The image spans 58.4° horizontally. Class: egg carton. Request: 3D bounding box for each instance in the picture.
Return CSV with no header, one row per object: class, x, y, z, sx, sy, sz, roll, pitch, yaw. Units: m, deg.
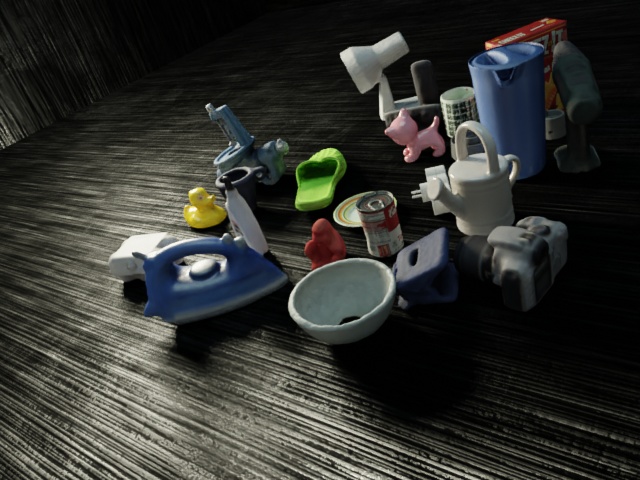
egg carton,-0.362,0.038,1.193,0.150,0.069,0.107,-5,33,20

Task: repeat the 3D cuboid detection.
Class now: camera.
camera,0.280,0.017,0.860,0.136,0.101,0.143,15,43,42

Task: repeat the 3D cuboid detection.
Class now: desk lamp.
desk lamp,0.174,-0.435,1.538,0.203,0.214,0.118,-14,31,7

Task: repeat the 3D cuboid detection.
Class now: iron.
iron,-0.199,0.049,1.018,0.258,0.142,0.118,-15,31,4

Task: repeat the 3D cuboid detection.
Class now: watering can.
watering can,0.266,-0.106,0.976,0.100,0.194,0.173,16,44,43

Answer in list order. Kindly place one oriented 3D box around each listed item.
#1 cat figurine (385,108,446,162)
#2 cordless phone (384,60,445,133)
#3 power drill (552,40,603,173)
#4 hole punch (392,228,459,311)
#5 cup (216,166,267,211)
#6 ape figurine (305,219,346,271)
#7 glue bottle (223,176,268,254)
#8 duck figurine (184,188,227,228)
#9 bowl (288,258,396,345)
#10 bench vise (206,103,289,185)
cat figurine,0.214,-0.244,1.302,0.127,0.118,0.067,-12,31,10
cordless phone,0.223,-0.338,1.383,0.147,0.185,0.094,-8,32,17
power drill,0.477,-0.244,1.075,0.075,0.209,0.229,-8,32,16
hole punch,0.160,0.043,0.891,0.101,0.091,0.108,-7,32,17
cup,-0.169,-0.112,1.311,0.118,0.095,0.091,-24,31,-10
ape figurine,0.009,0.004,1.032,0.076,0.092,0.077,-37,36,-29
glue bottle,-0.156,-0.050,1.125,0.037,0.173,0.077,-34,34,-25
duck figurine,-0.275,-0.080,1.323,0.104,0.086,0.078,0,35,28
bowl,0.041,0.104,0.871,0.167,0.075,0.167,-13,31,8
bench vise,-0.181,-0.243,1.406,0.207,0.220,0.121,-13,31,8
